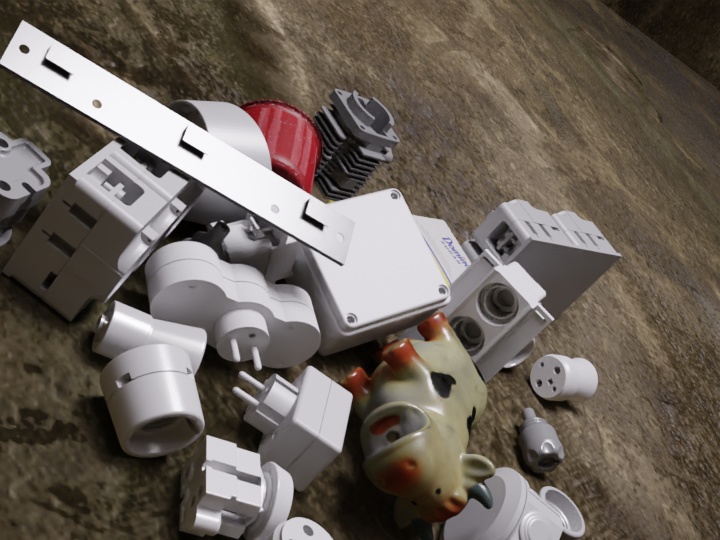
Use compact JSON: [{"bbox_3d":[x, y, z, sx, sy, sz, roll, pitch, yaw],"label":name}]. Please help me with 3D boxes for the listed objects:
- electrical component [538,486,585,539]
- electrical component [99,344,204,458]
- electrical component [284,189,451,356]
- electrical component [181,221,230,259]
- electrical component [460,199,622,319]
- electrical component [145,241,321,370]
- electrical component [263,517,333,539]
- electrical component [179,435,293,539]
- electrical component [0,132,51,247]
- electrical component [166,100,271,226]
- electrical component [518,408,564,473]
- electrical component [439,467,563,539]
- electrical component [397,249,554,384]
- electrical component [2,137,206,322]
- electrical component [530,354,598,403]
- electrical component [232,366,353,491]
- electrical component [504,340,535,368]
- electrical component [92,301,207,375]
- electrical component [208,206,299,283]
[{"bbox_3d":[0.135,0.197,0.811,0.045,0.055,0.045,32,28,-19],"label":"electrical component"},{"bbox_3d":[-0.122,0.079,0.639,0.055,0.055,0.047,14,41,-44],"label":"electrical component"},{"bbox_3d":[0.000,0.000,0.863,0.109,0.056,0.108,-16,72,-32],"label":"electrical component"},{"bbox_3d":[-0.115,-0.011,0.774,0.035,0.061,0.035,33,28,-20],"label":"electrical component"},{"bbox_3d":[0.176,-0.009,1.122,0.186,0.105,0.060,7,43,-50],"label":"electrical component"},{"bbox_3d":[-0.084,0.038,0.747,0.138,0.052,0.073,26,32,-38],"label":"electrical component"},{"bbox_3d":[-0.043,0.172,0.605,0.045,0.055,0.045,33,27,-19],"label":"electrical component"},{"bbox_3d":[-0.073,0.132,0.636,0.055,0.048,0.066,21,32,-22],"label":"electrical component"},{"bbox_3d":[-0.235,-0.047,0.668,0.058,0.057,0.078,43,26,2],"label":"electrical component"},{"bbox_3d":[-0.122,-0.083,0.836,0.064,0.099,0.099,3,46,-44],"label":"electrical component"},{"bbox_3d":[0.155,0.146,0.940,0.035,0.035,0.061,27,28,-28],"label":"electrical component"},{"bbox_3d":[0.098,0.184,0.756,0.051,0.080,0.080,41,26,-16],"label":"electrical component"},{"bbox_3d":[0.097,0.050,0.905,0.078,0.121,0.063,47,24,10],"label":"electrical component"},{"bbox_3d":[-0.160,-0.039,0.724,0.062,0.089,0.150,39,26,-7],"label":"electrical component"},{"bbox_3d":[0.199,0.106,1.048,0.055,0.045,0.045,11,40,-46],"label":"electrical component"},{"bbox_3d":[-0.052,0.095,0.719,0.077,0.047,0.065,36,27,-12],"label":"electrical component"},{"bbox_3d":[0.135,0.060,1.031,0.066,0.048,0.055,15,30,-43],"label":"electrical component"},{"bbox_3d":[-0.136,0.046,0.684,0.065,0.044,0.044,25,31,-21],"label":"electrical component"},{"bbox_3d":[-0.083,-0.017,0.816,0.064,0.081,0.042,-18,59,-28],"label":"electrical component"}]
